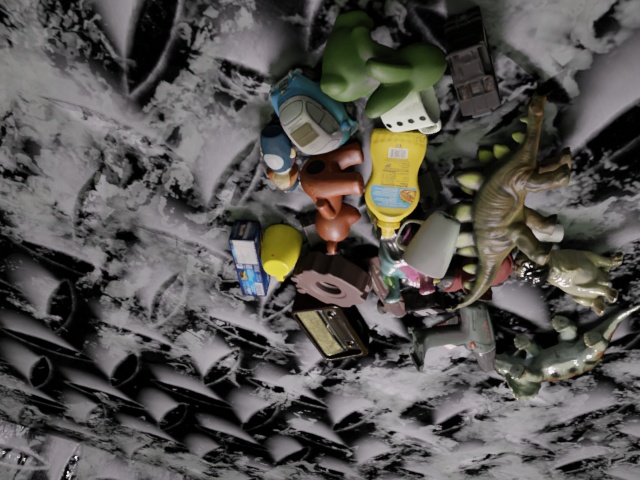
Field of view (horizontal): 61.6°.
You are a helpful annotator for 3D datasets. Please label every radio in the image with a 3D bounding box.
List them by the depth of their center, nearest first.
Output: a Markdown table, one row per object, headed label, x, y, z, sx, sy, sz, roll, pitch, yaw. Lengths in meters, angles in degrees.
| label | x | y | z | sx | sy | sz | roll | pitch | yaw |
| --- | --- | --- | --- | --- | --- | --- | --- | --- | --- |
| radio | 0.034 | 0.213 | 1.358 | 0.131 | 0.073 | 0.229 | -11 | 134 | 22 |

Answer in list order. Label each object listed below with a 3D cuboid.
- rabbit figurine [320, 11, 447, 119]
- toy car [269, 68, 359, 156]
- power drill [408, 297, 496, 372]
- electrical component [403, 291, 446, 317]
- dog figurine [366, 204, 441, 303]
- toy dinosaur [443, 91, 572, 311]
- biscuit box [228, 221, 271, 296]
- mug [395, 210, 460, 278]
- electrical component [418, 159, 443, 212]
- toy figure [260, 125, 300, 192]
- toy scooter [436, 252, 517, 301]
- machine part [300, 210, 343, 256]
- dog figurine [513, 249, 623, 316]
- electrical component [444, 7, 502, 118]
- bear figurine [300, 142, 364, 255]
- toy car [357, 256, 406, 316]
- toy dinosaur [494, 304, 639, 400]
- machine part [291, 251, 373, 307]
| label | x | y | z | sx | sy | sz | roll | pitch | yaw |
| --- | --- | --- | --- | --- | --- | --- | --- | --- | --- |
| rabbit figurine | 0.093 | -0.253 | 0.770 | 0.170 | 0.159 | 0.121 | 6 | 129 | 18 |
| toy car | -0.013 | -0.200 | 0.896 | 0.109 | 0.103 | 0.161 | -26 | 129 | 32 |
| power drill | 0.319 | 0.247 | 1.276 | 0.207 | 0.086 | 0.231 | -11 | 119 | 0 |
| electrical component | 0.246 | 0.146 | 1.230 | 0.075 | 0.048 | 0.119 | -14 | 156 | 25 |
| dog figurine | 0.166 | 0.003 | 1.089 | 0.109 | 0.191 | 0.219 | -13 | 100 | 22 |
| toy dinosaur | 0.326 | -0.036 | 0.977 | 0.199 | 0.105 | 0.470 | 15 | 123 | 22 |
| biscuit box | -0.157 | 0.047 | 1.223 | 0.059 | 0.063 | 0.202 | 3 | 138 | 7 |
| mug | 0.197 | -0.003 | 0.965 | 0.110 | 0.081 | 0.107 | 33 | 109 | 21 |
| electrical component | 0.195 | -0.101 | 0.994 | 0.063 | 0.021 | 0.094 | -18 | 92 | 61 |
| toy figure | -0.074 | -0.142 | 1.007 | 0.064 | 0.058 | 0.154 | 34 | 153 | 35 |
| toy scooter | 0.351 | 0.079 | 1.149 | 0.135 | 0.075 | 0.184 | 32 | 137 | -22 |
| machine part | -0.002 | -0.003 | 1.157 | 0.084 | 0.039 | 0.138 | -3 | 138 | 21 |
| dog figurine | 0.488 | 0.068 | 1.093 | 0.191 | 0.121 | 0.172 | 11 | 155 | 17 |
| electrical component | 0.224 | -0.249 | 0.784 | 0.058 | 0.115 | 0.134 | -11 | 132 | 24 |
| bear figurine | 0.038 | -0.070 | 1.016 | 0.132 | 0.120 | 0.195 | -10 | 136 | 16 |
| toy car | 0.152 | 0.111 | 1.241 | 0.089 | 0.053 | 0.201 | -11 | 135 | 26 |
| toy dinosaur | 0.587 | 0.278 | 1.296 | 0.405 | 0.131 | 0.192 | -25 | 140 | 27 |
| machine part | 0.024 | 0.090 | 1.188 | 0.179 | 0.056 | 0.179 | 16 | 153 | 8 |
